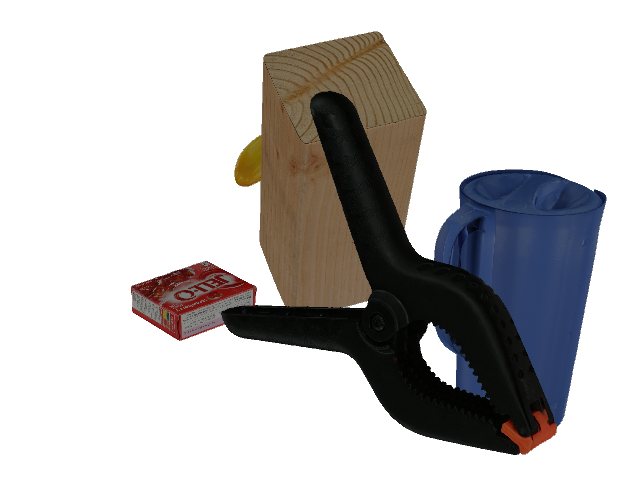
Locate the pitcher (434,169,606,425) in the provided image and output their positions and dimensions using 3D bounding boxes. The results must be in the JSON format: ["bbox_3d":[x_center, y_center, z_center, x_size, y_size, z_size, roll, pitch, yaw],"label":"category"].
[{"bbox_3d":[0.182,0.062,1.017,0.149,0.243,0.145,5,21,9],"label":"pitcher"}]

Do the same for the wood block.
[{"bbox_3d":[0.009,-0.042,0.797,0.090,0.090,0.206,-14,-36,-14],"label":"wood block"}]

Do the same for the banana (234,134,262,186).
[{"bbox_3d":[-0.021,-0.090,1.095,0.197,0.037,0.070,-7,49,-44],"label":"banana"}]

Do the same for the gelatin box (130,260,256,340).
[{"bbox_3d":[-0.113,0.052,0.956,0.089,0.030,0.073,-19,31,-39],"label":"gelatin box"}]

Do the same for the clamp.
[{"bbox_3d":[0.040,0.029,0.564,0.210,0.165,0.036,34,31,30],"label":"clamp"}]
